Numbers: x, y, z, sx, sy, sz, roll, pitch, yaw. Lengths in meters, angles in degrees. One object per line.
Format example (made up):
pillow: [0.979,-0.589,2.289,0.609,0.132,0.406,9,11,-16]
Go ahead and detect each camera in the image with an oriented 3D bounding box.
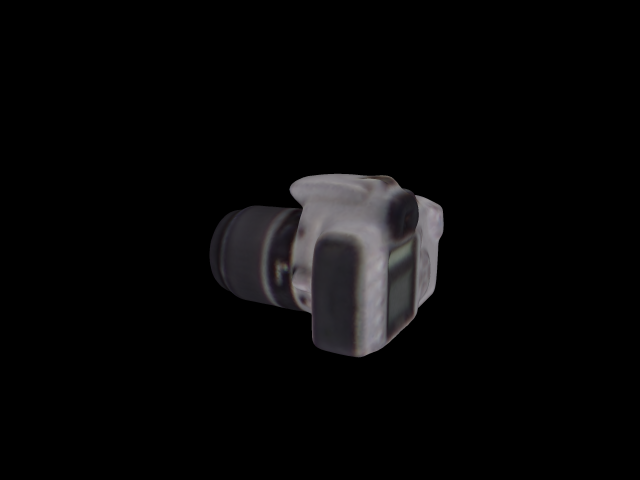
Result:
camera: [0.004,0.001,0.400,0.136,0.101,0.143,7,15,27]
